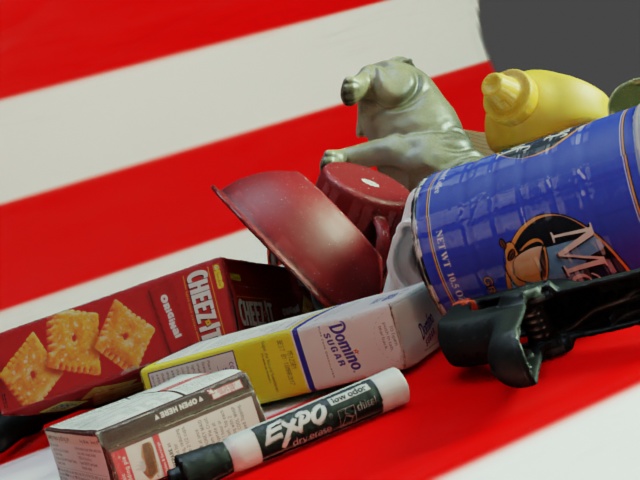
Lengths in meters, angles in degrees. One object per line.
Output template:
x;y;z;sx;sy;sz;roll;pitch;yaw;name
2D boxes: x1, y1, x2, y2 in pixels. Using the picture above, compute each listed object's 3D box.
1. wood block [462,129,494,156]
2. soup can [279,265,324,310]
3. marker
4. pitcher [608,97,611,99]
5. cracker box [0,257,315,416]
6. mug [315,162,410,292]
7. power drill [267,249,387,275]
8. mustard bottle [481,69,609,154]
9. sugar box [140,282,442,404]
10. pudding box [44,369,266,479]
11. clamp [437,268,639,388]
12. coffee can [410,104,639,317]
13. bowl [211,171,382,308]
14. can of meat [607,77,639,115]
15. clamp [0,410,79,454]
0.170;-0.059;1.126;0.090;0.091;0.205;12;2;23;wood block
-0.012;0.051;0.965;0.068;0.068;0.102;-19;2;-29;soup can
-0.014;0.089;0.498;0.121;0.020;0.020;-19;1;-21;marker
0.304;-0.089;0.945;0.243;0.145;0.149;-21;-6;31;pitcher
-0.127;0.080;0.856;0.214;0.072;0.164;-18;-11;19;cracker box
0.030;-0.007;0.874;0.093;0.081;0.117;13;23;-21;mug
0.056;0.011;1.067;0.188;0.057;0.184;-1;3;31;power drill
0.184;-0.085;0.827;0.096;0.058;0.191;-12;-23;39;mustard bottle
-0.013;0.072;0.669;0.176;0.048;0.093;-15;1;25;sugar box
-0.091;0.104;0.581;0.089;0.039;0.114;-20;0;-28;pudding box
0.098;0.042;0.507;0.120;0.039;0.172;-13;-5;-26;clamp
0.138;-0.009;0.610;0.141;0.103;0.102;-18;1;31;coffee can
-0.005;0.001;0.779;0.055;0.162;0.162;-44;2;-2;bowl
0.244;-0.059;0.750;0.058;0.102;0.083;-17;-17;26;can of meat
-0.270;0.155;0.926;0.165;0.036;0.209;-17;3;27;clamp
